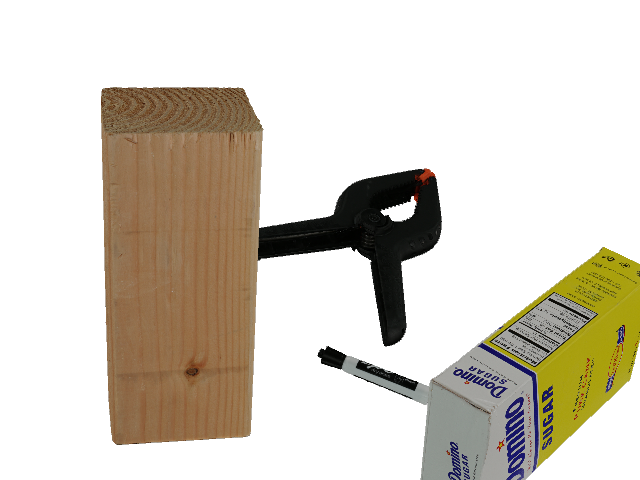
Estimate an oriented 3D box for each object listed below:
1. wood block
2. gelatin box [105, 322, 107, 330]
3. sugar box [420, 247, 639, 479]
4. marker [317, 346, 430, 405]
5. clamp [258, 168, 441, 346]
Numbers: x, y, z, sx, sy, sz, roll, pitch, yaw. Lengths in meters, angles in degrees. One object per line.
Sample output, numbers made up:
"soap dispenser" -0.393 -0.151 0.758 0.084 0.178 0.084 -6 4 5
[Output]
"wood block" -0.090 0.015 0.669 0.090 0.206 0.090 -1 25 -12
"gelatin box" -0.137 0.076 0.964 0.089 0.030 0.073 8 20 20
"sugar box" 0.131 0.083 0.630 0.048 0.093 0.175 27 43 32
"marker" 0.054 0.135 1.078 0.121 0.020 0.020 21 4 12
"clamp" 0.048 0.002 0.899 0.165 0.036 0.209 34 45 25
